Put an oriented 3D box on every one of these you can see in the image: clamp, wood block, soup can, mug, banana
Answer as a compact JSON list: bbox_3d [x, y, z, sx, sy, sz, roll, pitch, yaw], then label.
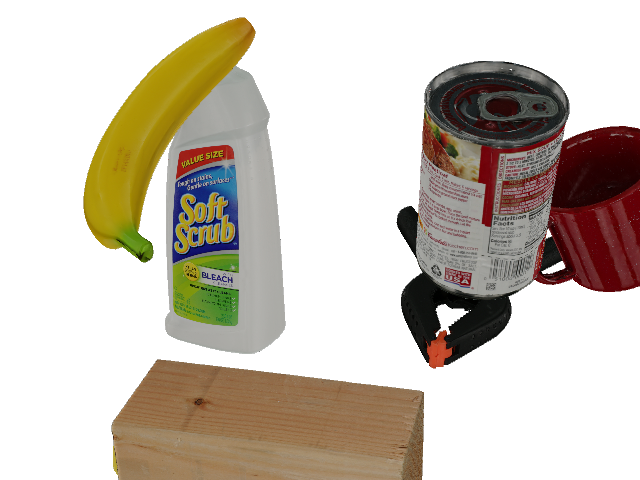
[{"bbox_3d":[0.118,0.036,0.950,0.165,0.036,0.209,14,37,21],"label":"clamp"},{"bbox_3d":[-0.034,0.156,0.773,0.206,0.090,0.090,5,28,14],"label":"wood block"},{"bbox_3d":[0.083,-0.028,0.534,0.068,0.102,0.068,-1,41,0],"label":"soup can"},{"bbox_3d":[0.188,-0.012,0.734,0.117,0.081,0.093,-35,31,-8],"label":"mug"},{"bbox_3d":[-0.098,-0.064,0.650,0.070,0.197,0.037,7,-35,17],"label":"banana"}]

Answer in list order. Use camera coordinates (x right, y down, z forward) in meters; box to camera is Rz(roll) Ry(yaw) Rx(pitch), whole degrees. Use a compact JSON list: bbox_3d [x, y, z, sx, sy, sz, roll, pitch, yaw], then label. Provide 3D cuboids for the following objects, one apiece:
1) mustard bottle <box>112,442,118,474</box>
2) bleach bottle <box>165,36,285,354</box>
[{"bbox_3d":[-0.125,0.182,1.063,0.096,0.058,0.191,7,19,14],"label":"mustard bottle"},{"bbox_3d":[-0.083,-0.037,0.845,0.103,0.251,0.068,11,27,28],"label":"bleach bottle"}]
